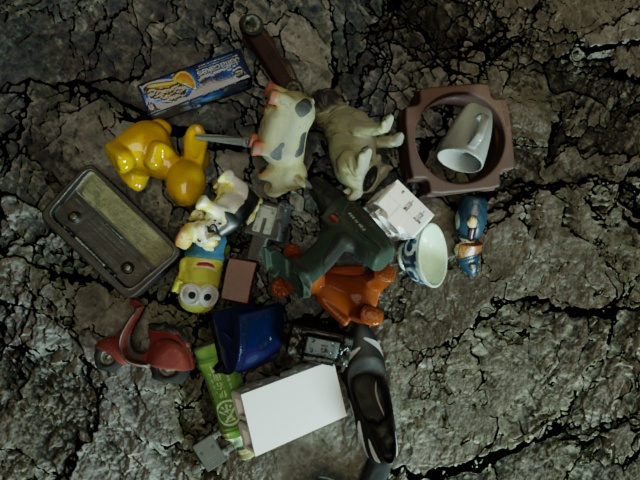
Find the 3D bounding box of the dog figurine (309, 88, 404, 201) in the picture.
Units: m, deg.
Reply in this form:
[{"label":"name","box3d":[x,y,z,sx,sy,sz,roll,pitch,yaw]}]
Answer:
[{"label":"dog figurine","box3d":[0.032,-0.178,0.983,0.191,0.121,0.172,25,76,27]}]

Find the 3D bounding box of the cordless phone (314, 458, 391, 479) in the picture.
[{"label":"cordless phone","box3d":[0.063,0.451,1.006,0.147,0.088,0.184,24,76,-3]}]

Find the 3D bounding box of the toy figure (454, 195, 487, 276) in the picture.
[{"label":"toy figure","box3d":[0.287,-0.008,1.030,0.064,0.058,0.154,-7,105,-47]}]

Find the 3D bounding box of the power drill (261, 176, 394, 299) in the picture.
[{"label":"power drill","box3d":[-0.002,-0.003,0.944,0.207,0.085,0.232,-33,59,-31]}]

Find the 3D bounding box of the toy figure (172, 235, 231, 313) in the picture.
[{"label":"toy figure","box3d":[-0.211,0.043,0.982,0.082,0.089,0.180,4,79,7]}]

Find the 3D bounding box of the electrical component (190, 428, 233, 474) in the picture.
[{"label":"electrical component","box3d":[-0.207,0.392,1.002,0.094,0.021,0.063,-33,91,-4]}]

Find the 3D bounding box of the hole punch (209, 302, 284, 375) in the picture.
[{"label":"hole punch","box3d":[-0.121,0.171,0.955,0.092,0.142,0.115,-17,85,39]}]

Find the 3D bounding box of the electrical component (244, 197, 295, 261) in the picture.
[{"label":"electrical component","box3d":[-0.098,-0.019,0.997,0.075,0.047,0.119,11,87,16]}]

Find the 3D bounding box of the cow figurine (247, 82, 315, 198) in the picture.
[{"label":"cow figurine","box3d":[-0.061,-0.167,0.957,0.127,0.086,0.194,12,113,-18]}]

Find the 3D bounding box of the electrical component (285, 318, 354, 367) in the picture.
[{"label":"electrical component","box3d":[-0.002,0.184,0.968,0.115,0.134,0.058,11,88,-6]}]

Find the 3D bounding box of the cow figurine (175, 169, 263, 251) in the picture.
[{"label":"cow figurine","box3d":[-0.175,-0.036,0.934,0.098,0.068,0.167,37,62,-10]}]

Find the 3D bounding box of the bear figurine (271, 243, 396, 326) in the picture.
[{"label":"bear figurine","box3d":[0.019,0.076,0.979,0.196,0.132,0.120,25,71,-9]}]

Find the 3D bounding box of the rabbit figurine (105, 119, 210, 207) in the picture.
[{"label":"rabbit figurine","box3d":[-0.267,-0.131,0.963,0.173,0.121,0.162,40,63,17]}]

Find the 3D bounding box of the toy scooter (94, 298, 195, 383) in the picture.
[{"label":"toy scooter","box3d":[-0.310,0.180,0.975,0.184,0.075,0.135,11,84,-1]}]

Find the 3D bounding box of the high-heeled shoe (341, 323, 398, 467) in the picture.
[{"label":"high-heeled shoe","box3d":[0.093,0.274,0.968,0.086,0.145,0.248,-10,91,-5]}]

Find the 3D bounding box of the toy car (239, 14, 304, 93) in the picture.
[{"label":"toy car","box3d":[-0.084,-0.325,0.994,0.053,0.089,0.202,-34,92,-9]}]

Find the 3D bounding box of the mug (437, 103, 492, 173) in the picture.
[{"label":"mug","box3d":[0.260,-0.186,0.931,0.081,0.109,0.107,20,74,2]}]

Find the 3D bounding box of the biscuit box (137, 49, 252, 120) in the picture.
[{"label":"biscuit box","box3d":[-0.228,-0.285,0.996,0.203,0.059,0.062,-22,91,-5]}]

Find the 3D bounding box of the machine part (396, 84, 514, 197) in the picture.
[{"label":"machine part","box3d":[0.253,-0.186,1.021,0.201,0.087,0.201,-6,88,-5]}]

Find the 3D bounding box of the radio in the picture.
[{"label":"radio","box3d":[-0.371,-0.010,0.966,0.229,0.073,0.131,44,82,1]}]
